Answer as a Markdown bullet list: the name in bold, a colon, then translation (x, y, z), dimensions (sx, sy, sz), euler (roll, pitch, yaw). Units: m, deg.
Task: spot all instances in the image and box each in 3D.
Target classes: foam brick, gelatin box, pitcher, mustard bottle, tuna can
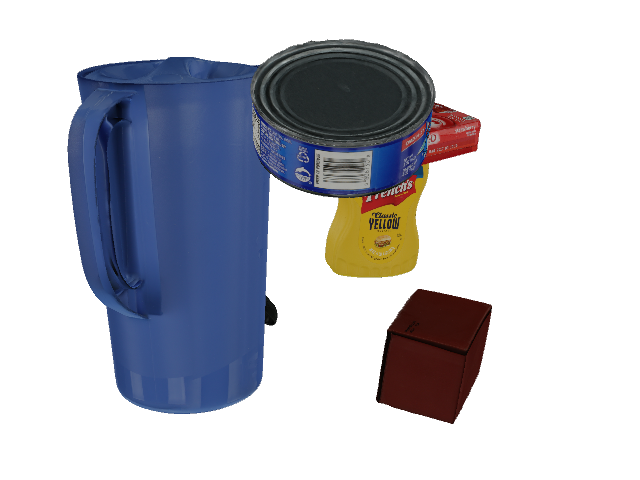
- **foam brick**: translation (0.073, 0.072, 0.684), dimensions (0.053, 0.051, 0.078), euler (13, 22, 17)
- **gelatin box**: translation (0.073, -0.090, 0.860), dimensions (0.073, 0.030, 0.089), euler (-15, 28, -31)
- **pitcher**: translation (-0.102, -0.004, 0.747), dimensions (0.149, 0.243, 0.145), euler (-6, 17, -18)
- **mustard bottle**: translation (0.061, -0.058, 1.088), dimensions (0.096, 0.192, 0.058), euler (-1, 24, -16)
- **tuna can**: translation (0.010, -0.058, 0.503), dimensions (0.086, 0.034, 0.086), euler (1, 42, -1)

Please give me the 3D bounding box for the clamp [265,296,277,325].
- **clamp**: translation (-0.115, 0.007, 1.018), dimensions (0.036, 0.210, 0.164), euler (-8, 0, 44)
